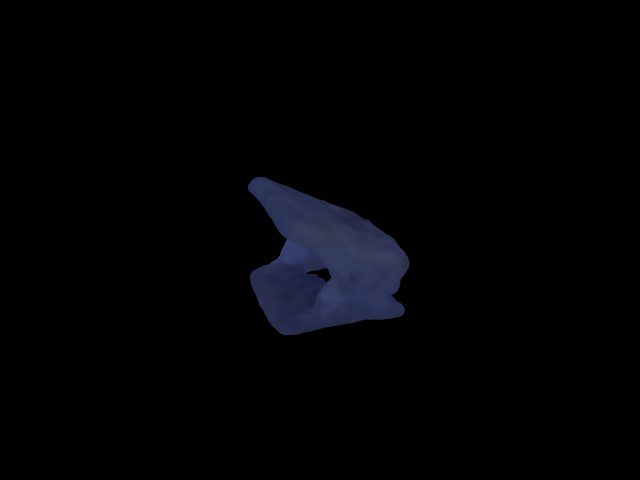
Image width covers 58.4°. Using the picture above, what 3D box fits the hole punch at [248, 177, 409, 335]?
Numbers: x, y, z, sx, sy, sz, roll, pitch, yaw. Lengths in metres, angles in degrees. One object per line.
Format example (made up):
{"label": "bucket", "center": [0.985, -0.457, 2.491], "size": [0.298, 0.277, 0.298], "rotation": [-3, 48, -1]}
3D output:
{"label": "hole punch", "center": [0.004, 0.001, 0.400], "size": [0.101, 0.091, 0.108], "rotation": [-8, 23, -18]}
